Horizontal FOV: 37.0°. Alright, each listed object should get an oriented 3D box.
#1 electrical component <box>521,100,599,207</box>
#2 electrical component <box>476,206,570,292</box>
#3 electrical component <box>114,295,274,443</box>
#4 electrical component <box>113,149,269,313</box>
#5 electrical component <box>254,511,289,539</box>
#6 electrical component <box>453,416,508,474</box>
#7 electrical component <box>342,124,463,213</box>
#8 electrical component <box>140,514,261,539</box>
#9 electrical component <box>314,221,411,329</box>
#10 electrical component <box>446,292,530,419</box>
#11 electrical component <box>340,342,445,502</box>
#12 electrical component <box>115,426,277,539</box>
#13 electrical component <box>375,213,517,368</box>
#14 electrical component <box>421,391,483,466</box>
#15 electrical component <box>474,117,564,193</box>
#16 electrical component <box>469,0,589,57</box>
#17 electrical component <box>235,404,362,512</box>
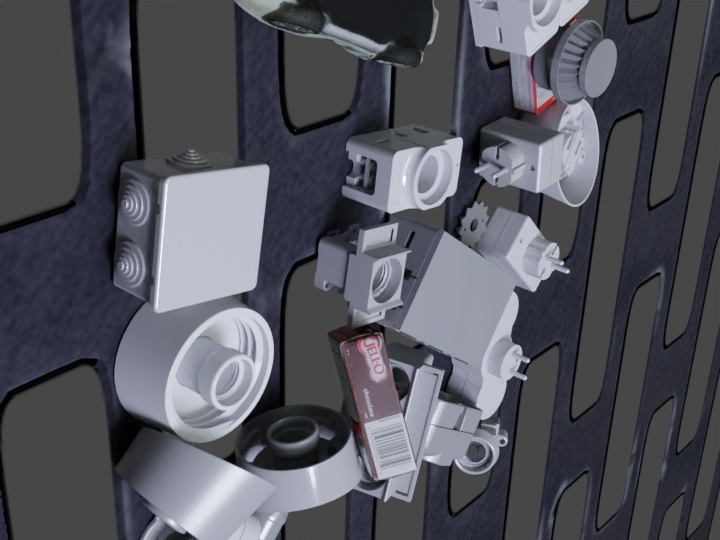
[{"bbox_3d":[0.191,-0.116,1.024,0.099,0.064,0.099,-29,129,-41],"label":"electrical component"},{"bbox_3d":[0.167,-0.014,1.038,0.047,0.076,0.083,-61,144,-10],"label":"electrical component"},{"bbox_3d":[-0.107,0.066,0.739,0.108,0.060,0.108,-28,129,-41],"label":"electrical component"},{"bbox_3d":[-0.110,-0.028,0.694,0.100,0.048,0.099,-14,119,-48],"label":"electrical component"},{"bbox_3d":[-0.085,0.212,0.868,0.035,0.035,0.061,35,82,-54],"label":"electrical component"},{"bbox_3d":[0.115,0.173,1.079,0.055,0.066,0.048,-69,167,-70],"label":"electrical component"},{"bbox_3d":[0.038,-0.080,0.852,0.089,0.056,0.050,-19,123,-47],"label":"electrical component"},{"bbox_3d":[-0.126,0.213,0.799,0.095,0.054,0.059,-61,144,-9],"label":"electrical component"},{"bbox_3d":[0.000,0.000,0.839,0.042,0.064,0.081,-14,119,-48],"label":"electrical component"},{"bbox_3d":[0.133,0.084,1.048,0.052,0.074,0.138,-21,124,-46],"label":"electrical component"},{"bbox_3d":[0.025,0.128,0.935,0.063,0.079,0.121,-24,129,-69],"label":"electrical component"},{"bbox_3d":[-0.115,0.144,0.738,0.064,0.099,0.099,-52,142,-12],"label":"electrical component"},{"bbox_3d":[0.064,0.019,0.935,0.150,0.062,0.089,28,85,-54],"label":"electrical component"},{"bbox_3d":[0.067,0.146,1.014,0.095,0.054,0.059,22,90,-55],"label":"electrical component"},{"bbox_3d":[0.132,-0.097,0.957,0.077,0.066,0.047,-30,130,-41],"label":"electrical component"},{"bbox_3d":[0.160,-0.259,0.909,0.150,0.062,0.089,-44,139,-29],"label":"electrical component"},{"bbox_3d":[-0.049,0.149,0.831,0.099,0.099,0.064,-30,124,-41],"label":"electrical component"}]
